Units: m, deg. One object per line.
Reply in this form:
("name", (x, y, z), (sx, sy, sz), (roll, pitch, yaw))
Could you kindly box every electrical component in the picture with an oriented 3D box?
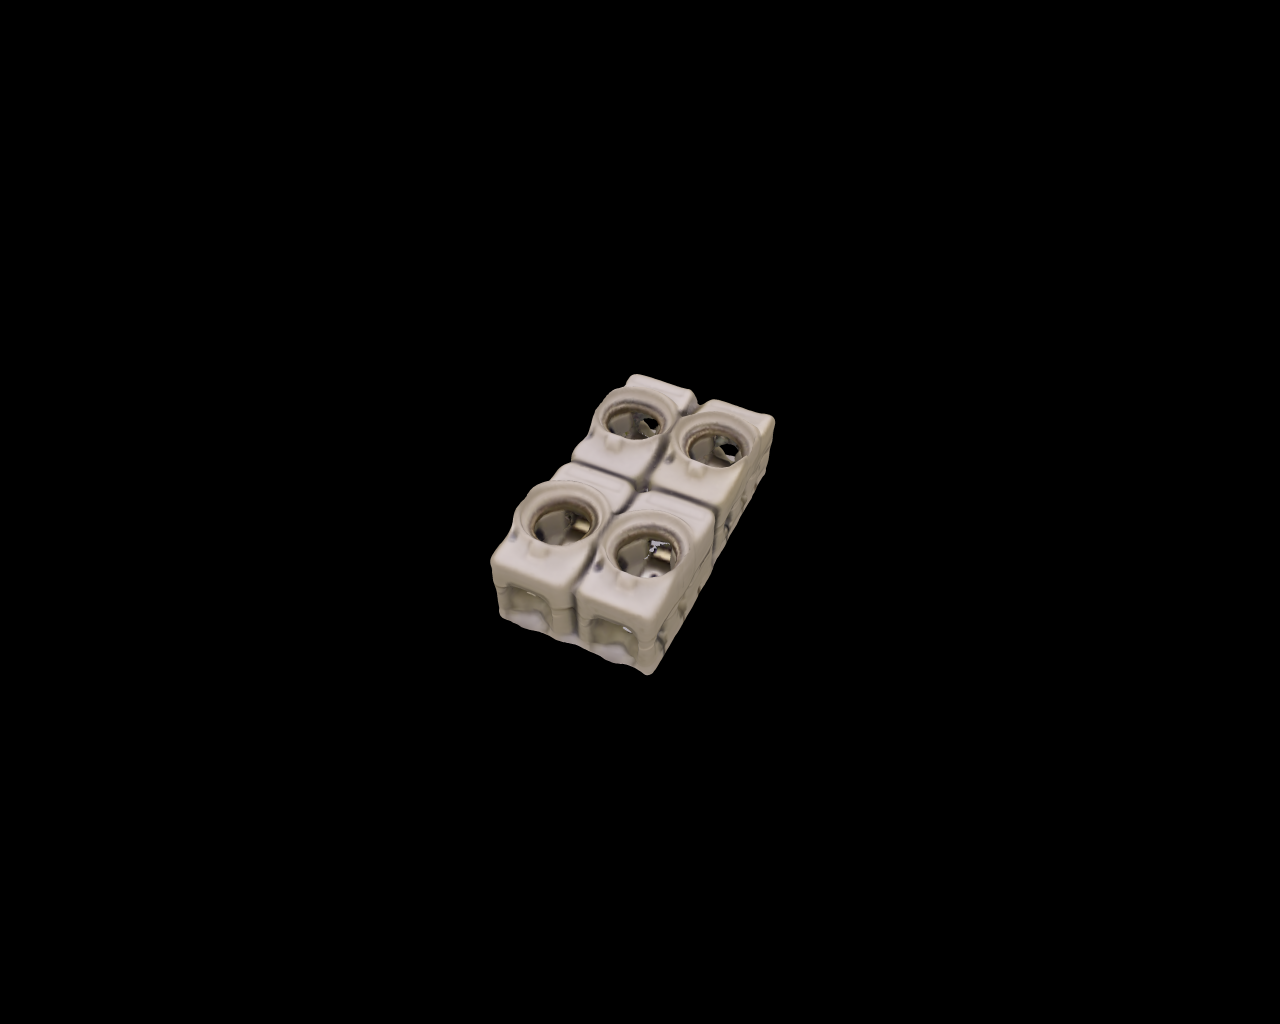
("electrical component", (0.001, -0.003, 0.650), (0.105, 0.060, 0.186), (20, 50, 17))
